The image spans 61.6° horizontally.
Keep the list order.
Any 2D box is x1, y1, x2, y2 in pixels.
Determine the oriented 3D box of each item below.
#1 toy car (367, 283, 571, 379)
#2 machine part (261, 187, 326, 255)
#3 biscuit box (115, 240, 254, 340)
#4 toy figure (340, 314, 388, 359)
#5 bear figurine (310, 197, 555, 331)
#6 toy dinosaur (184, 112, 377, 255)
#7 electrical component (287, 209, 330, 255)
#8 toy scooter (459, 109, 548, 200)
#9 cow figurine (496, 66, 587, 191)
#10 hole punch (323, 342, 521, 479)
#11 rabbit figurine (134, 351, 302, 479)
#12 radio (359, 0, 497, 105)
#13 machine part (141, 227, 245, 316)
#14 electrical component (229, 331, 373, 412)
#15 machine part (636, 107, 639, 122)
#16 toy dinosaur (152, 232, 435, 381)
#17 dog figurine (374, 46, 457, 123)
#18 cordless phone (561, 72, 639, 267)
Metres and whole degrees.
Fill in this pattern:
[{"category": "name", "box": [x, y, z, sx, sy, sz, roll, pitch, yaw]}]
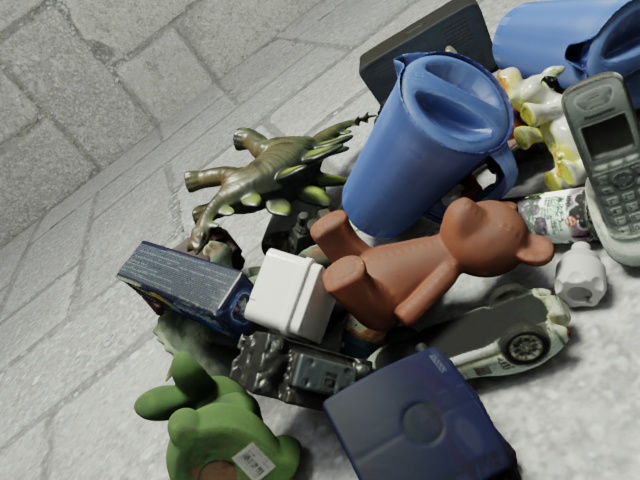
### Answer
[{"category": "toy car", "box": [0.134, 0.103, 0.509, 0.202, 0.056, 0.073, -25, 24, 20]}, {"category": "machine part", "box": [-0.040, -0.038, 0.883, 0.079, 0.079, 0.243, -21, 34, 28]}, {"category": "biscuit box", "box": [-0.161, 0.058, 0.659, 0.203, 0.059, 0.063, 14, 61, 38]}, {"category": "toy figure", "box": [0.073, 0.080, 0.610, 0.154, 0.058, 0.064, -46, 4, -11]}, {"category": "bear figurine", "box": [0.108, 0.007, 0.522, 0.196, 0.131, 0.120, -30, 35, 14]}, {"category": "toy dinosaur", "box": [-0.050, -0.113, 0.838, 0.199, 0.104, 0.471, 7, 37, 24]}, {"category": "electrical component", "box": [-0.002, -0.001, 0.765, 0.078, 0.102, 0.045, -16, 56, -31]}, {"category": "toy scooter", "box": [0.220, -0.109, 0.699, 0.184, 0.075, 0.135, -27, 32, 22]}, {"category": "cow figurine", "box": [0.275, -0.140, 0.615, 0.098, 0.068, 0.167, -25, 72, -3]}, {"category": "hole punch", "box": [0.076, 0.153, 0.421, 0.116, 0.092, 0.142, -36, 55, 7]}, {"category": "rabbit figurine", "box": [-0.119, 0.201, 0.577, 0.121, 0.159, 0.170, -49, 14, -1]}, {"category": "radio", "box": [0.197, -0.325, 0.978, 0.230, 0.131, 0.073, -24, 31, 24]}, {"category": "machine part", "box": [-0.197, 0.057, 0.849, 0.179, 0.056, 0.179, -39, -16, -14]}, {"category": "electrical component", "box": [-0.018, 0.130, 0.528, 0.134, 0.115, 0.058, -16, 59, 66]}, {"category": "machine part", "box": [0.363, -0.101, 0.563, 0.084, 0.039, 0.139, -30, 30, 29]}, {"category": "toy dinosaur", "box": [-0.056, 0.087, 0.690, 0.405, 0.131, 0.192, -15, 48, 28]}, {"category": "dog figurine", "box": [0.169, -0.190, 0.872, 0.190, 0.121, 0.172, -35, 22, 35]}, {"category": "cordless phone", "box": [0.294, -0.075, 0.453, 0.147, 0.184, 0.089, -19, 29, 30]}]
